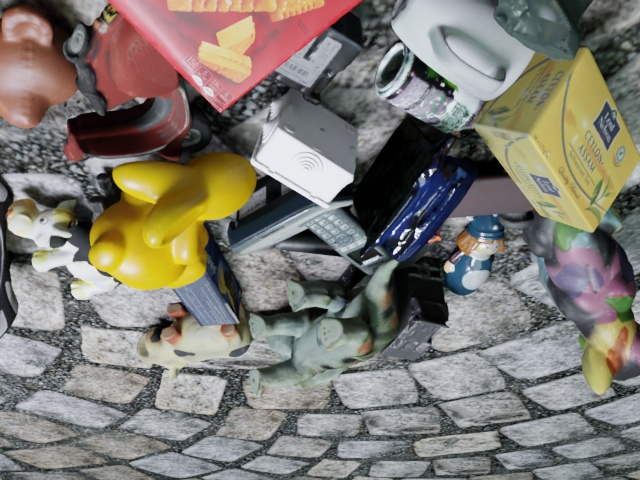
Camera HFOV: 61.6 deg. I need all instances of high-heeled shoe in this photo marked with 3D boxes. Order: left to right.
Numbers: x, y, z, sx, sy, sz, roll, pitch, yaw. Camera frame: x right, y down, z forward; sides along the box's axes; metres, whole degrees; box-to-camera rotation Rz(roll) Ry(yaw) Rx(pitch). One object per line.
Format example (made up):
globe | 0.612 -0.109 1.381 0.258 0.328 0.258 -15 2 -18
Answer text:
high-heeled shoe | -0.411 0.020 0.625 0.086 0.145 0.248 2 144 -5

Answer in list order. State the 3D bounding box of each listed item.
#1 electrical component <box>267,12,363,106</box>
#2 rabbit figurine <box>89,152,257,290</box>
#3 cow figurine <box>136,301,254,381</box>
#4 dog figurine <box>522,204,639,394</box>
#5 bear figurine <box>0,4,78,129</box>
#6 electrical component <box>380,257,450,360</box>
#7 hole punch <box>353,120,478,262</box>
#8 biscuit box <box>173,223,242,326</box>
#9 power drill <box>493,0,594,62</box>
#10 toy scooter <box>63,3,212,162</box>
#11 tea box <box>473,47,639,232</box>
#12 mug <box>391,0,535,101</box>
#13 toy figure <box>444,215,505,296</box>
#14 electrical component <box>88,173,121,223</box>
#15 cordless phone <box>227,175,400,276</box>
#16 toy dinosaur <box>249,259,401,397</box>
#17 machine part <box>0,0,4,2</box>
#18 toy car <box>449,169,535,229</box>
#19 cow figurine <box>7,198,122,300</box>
electrical component | 0.000 -0.180 0.454 0.075 0.048 0.119 24 138 -28
rabbit figurine | -0.148 -0.036 0.551 0.173 0.122 0.162 -32 168 8
cow figurine | -0.202 0.162 0.866 0.195 0.085 0.127 -9 135 10
dog figurine | 0.327 0.063 0.635 0.108 0.219 0.191 -19 139 17
bear figurine | -0.293 -0.118 0.472 0.196 0.132 0.120 -5 172 11
electrical component | 0.122 0.102 0.764 0.058 0.115 0.134 15 138 -16
hole punch | 0.100 -0.041 0.530 0.092 0.116 0.142 30 113 -19
biscuit box | -0.165 0.043 0.727 0.063 0.059 0.202 -6 142 9
power drill | 0.178 -0.232 0.325 0.231 0.086 0.207 31 99 -43
toy scooter | -0.169 -0.126 0.470 0.135 0.075 0.183 -23 151 -18
tea box | 0.232 -0.093 0.517 0.169 0.068 0.098 34 88 -37
mug | 0.111 -0.165 0.435 0.107 0.109 0.081 25 145 -11
toy figure | 0.206 0.014 0.702 0.064 0.058 0.154 -30 150 -27
electrical component | -0.246 -0.030 0.628 0.021 0.063 0.094 2 143 -4
cordless phone | -0.002 -0.001 0.640 0.147 0.089 0.184 -27 132 29
toy dinosaur | 0.028 0.118 0.716 0.192 0.131 0.405 -1 160 -39
machine part | -0.211 -0.244 0.344 0.079 0.079 0.243 25 136 -29
toy car | 0.159 -0.054 0.614 0.202 0.053 0.089 -6 121 5
cow figurine | -0.301 0.005 0.670 0.098 0.068 0.167 -14 144 8
